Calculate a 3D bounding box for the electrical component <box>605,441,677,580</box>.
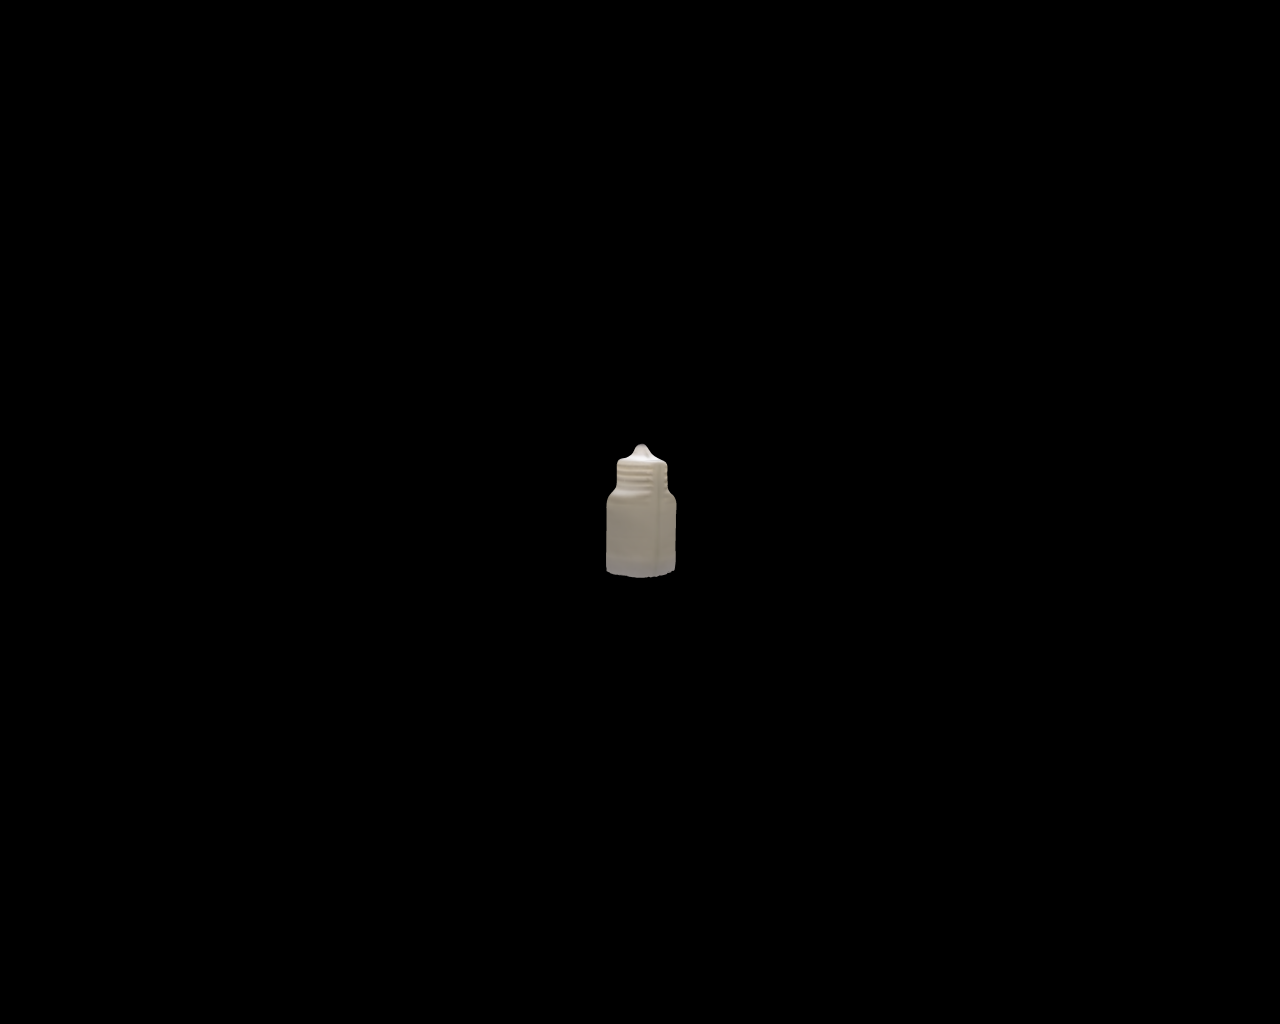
[{"bbox_3d":[0.001,-0.003,0.650,0.043,0.080,0.043,0,7,0],"label":"electrical component"}]
